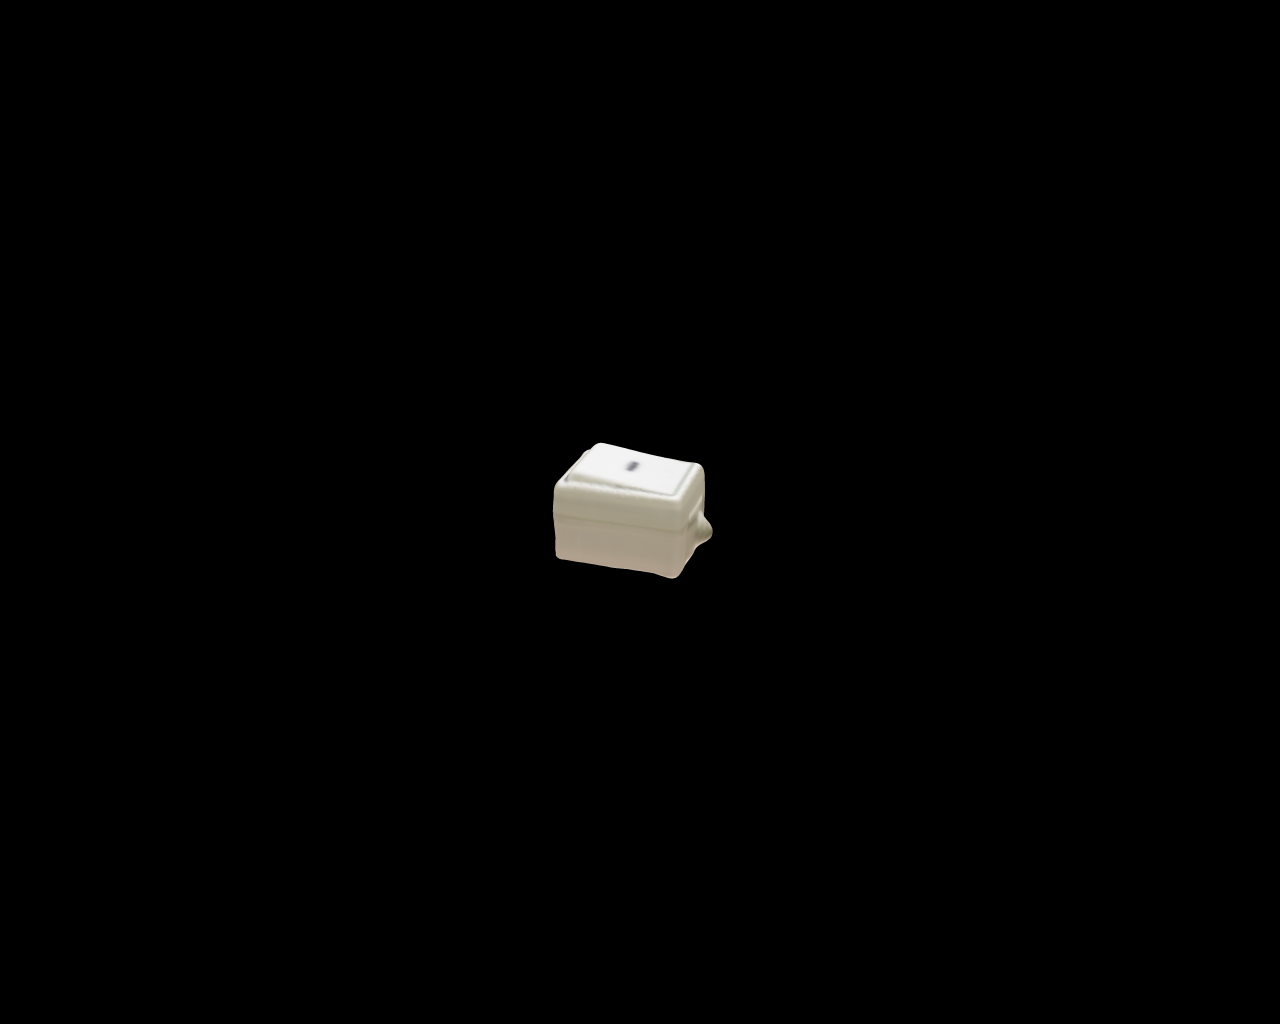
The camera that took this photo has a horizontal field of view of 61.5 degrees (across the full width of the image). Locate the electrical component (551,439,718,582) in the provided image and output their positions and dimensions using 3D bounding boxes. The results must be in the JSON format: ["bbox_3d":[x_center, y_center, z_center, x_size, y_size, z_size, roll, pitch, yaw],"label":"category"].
[{"bbox_3d":[0.001,-0.003,0.650,0.096,0.061,0.062,8,28,16],"label":"electrical component"}]
